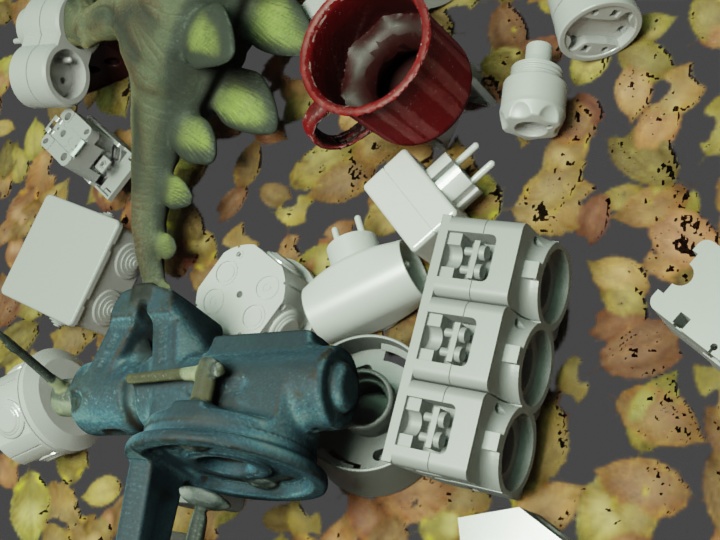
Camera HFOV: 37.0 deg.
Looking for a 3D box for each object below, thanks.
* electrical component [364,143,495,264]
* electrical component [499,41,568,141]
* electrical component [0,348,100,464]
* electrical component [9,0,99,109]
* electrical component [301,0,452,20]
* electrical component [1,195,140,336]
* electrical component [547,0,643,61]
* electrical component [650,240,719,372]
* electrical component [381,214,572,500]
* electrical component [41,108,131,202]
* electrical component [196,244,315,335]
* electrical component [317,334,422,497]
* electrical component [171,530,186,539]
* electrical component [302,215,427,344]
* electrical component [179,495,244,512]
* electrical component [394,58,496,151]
[{"bbox_3d":[0.056,-0.052,0.719,0.077,0.047,0.065,-42,58,10],"label":"electrical component"},{"bbox_3d":[0.116,-0.121,0.714,0.043,0.043,0.062,-1,70,29],"label":"electrical component"},{"bbox_3d":[-0.235,0.103,0.804,0.051,0.080,0.080,-25,61,25],"label":"electrical component"},{"bbox_3d":[-0.255,-0.198,0.880,0.074,0.052,0.138,3,74,30],"label":"electrical component"},{"bbox_3d":[0.021,-0.186,0.786,0.138,0.052,0.073,-32,59,16],"label":"electrical component"},{"bbox_3d":[-0.224,-0.002,0.855,0.100,0.048,0.099,20,82,33],"label":"electrical component"},{"bbox_3d":[0.152,-0.174,0.708,0.055,0.055,0.047,-23,58,20],"label":"electrical component"},{"bbox_3d":[0.214,0.034,0.593,0.050,0.056,0.089,-50,56,4],"label":"electrical component"},{"bbox_3d":[0.077,0.054,0.642,0.062,0.089,0.150,7,75,31],"label":"electrical component"},{"bbox_3d":[-0.222,-0.097,0.881,0.081,0.064,0.042,39,94,34],"label":"electrical component"},{"bbox_3d":[-0.071,0.025,0.759,0.080,0.051,0.080,-11,67,25],"label":"electrical component"},{"bbox_3d":[0.007,0.093,0.696,0.099,0.064,0.099,-6,65,13],"label":"electrical component"},{"bbox_3d":[-0.128,0.274,0.690,0.105,0.060,0.186,-35,59,14],"label":"electrical component"},{"bbox_3d":[0.000,0.000,0.732,0.077,0.044,0.079,-26,61,18],"label":"electrical component"},{"bbox_3d":[-0.110,0.117,0.743,0.050,0.056,0.089,-3,70,28],"label":"electrical component"},{"bbox_3d":[0.048,-0.120,0.753,0.081,0.042,0.063,19,85,34],"label":"electrical component"}]
